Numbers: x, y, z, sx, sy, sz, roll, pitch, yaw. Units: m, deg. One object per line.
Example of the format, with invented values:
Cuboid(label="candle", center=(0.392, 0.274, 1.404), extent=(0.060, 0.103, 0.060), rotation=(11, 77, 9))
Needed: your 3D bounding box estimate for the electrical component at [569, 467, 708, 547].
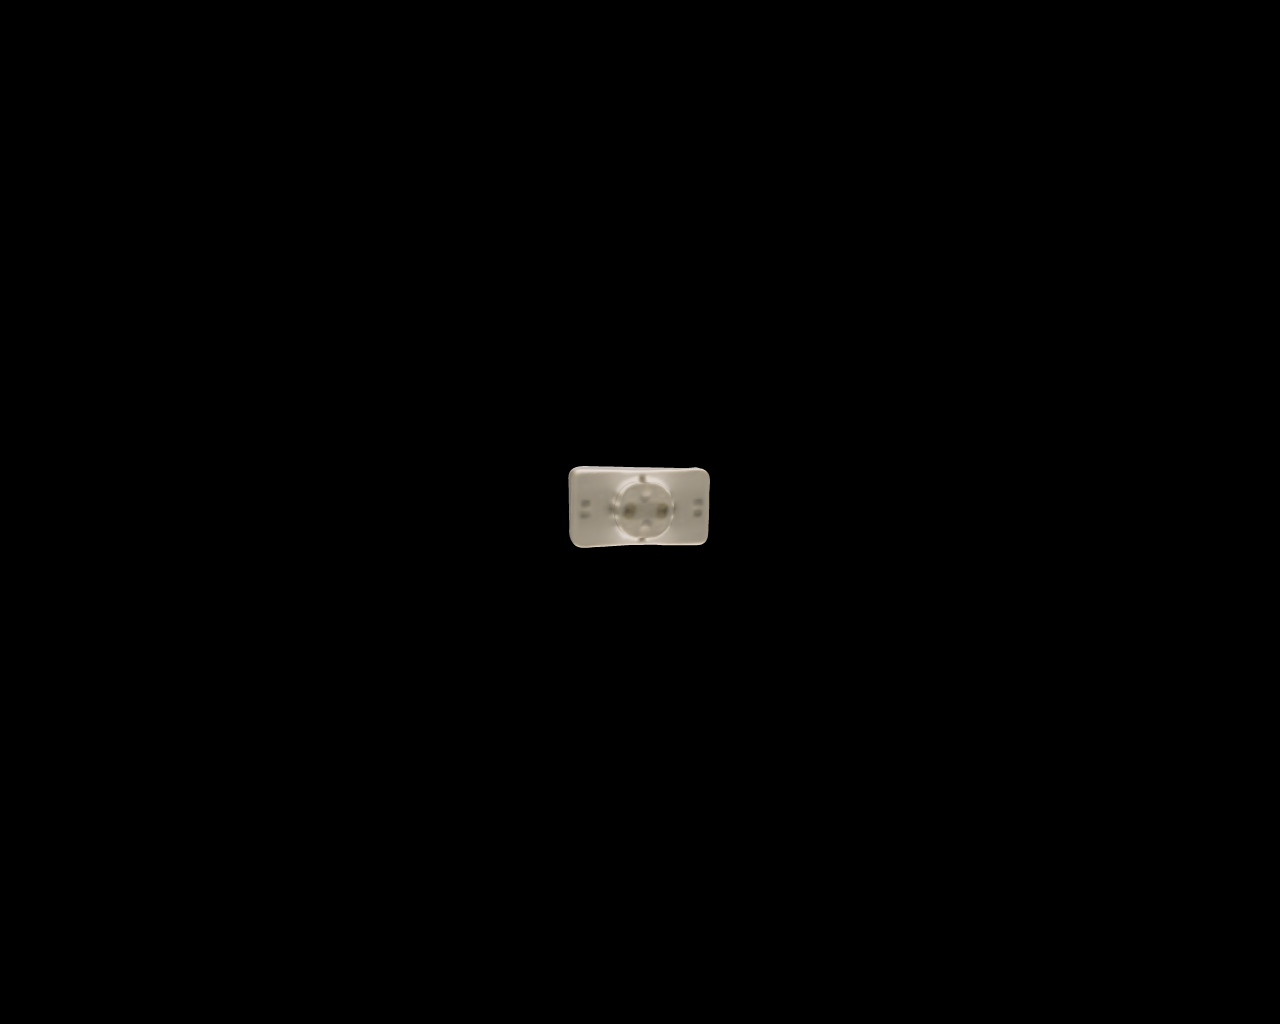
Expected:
Cuboid(label="electrical component", center=(0.001, -0.003, 0.650), extent=(0.083, 0.047, 0.076), rotation=(0, 4, -7))
